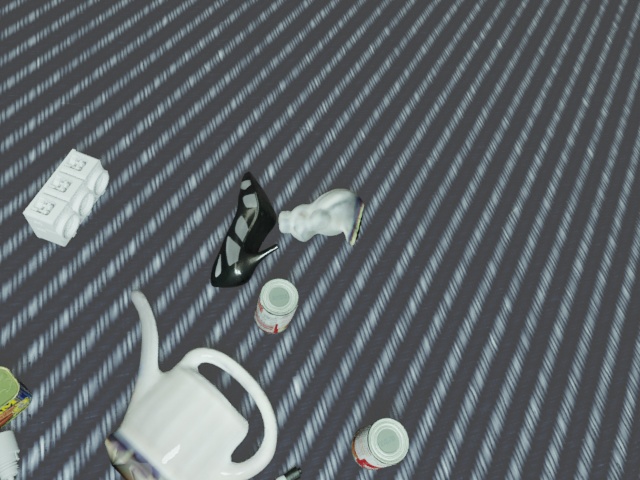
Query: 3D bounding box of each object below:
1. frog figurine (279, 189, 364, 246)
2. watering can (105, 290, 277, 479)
[{"bbox_3d":[0.003,-0.051,1.015,0.159,0.120,0.140,15,26,6],"label":"frog figurine"},{"bbox_3d":[-0.232,0.252,0.793,0.349,0.102,0.228,39,61,10],"label":"watering can"}]
